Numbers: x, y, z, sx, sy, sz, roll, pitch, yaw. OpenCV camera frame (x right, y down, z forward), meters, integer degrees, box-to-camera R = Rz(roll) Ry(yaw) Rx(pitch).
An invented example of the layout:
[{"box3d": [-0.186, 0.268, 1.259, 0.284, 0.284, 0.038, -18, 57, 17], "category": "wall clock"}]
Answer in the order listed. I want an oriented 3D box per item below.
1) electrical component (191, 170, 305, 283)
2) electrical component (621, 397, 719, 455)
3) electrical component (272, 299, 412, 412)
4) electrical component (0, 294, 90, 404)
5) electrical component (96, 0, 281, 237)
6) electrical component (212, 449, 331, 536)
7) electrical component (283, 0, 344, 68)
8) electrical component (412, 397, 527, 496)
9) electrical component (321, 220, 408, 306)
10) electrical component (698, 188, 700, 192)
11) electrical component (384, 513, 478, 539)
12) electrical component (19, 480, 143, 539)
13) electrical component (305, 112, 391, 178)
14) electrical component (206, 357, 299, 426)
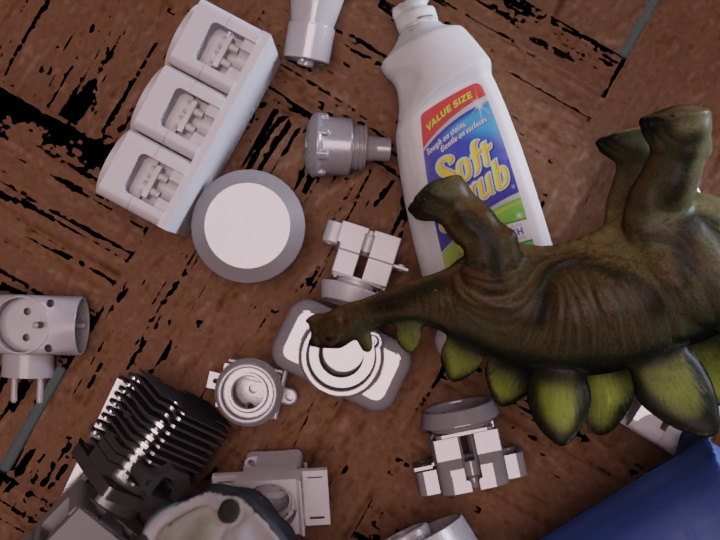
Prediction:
[{"box3d": [-0.079, -0.030, 0.779, 0.080, 0.051, 0.080, 0, 88, 0], "category": "electrical component"}, {"box3d": [0.235, 0.086, 0.774, 0.056, 0.050, 0.089, 32, 89, 1], "category": "electrical component"}, {"box3d": [-0.013, 0.060, 0.772, 0.095, 0.059, 0.053, 26, 89, 1], "category": "electrical component"}, {"box3d": [-0.241, 0.057, 0.781, 0.077, 0.044, 0.079, 2, 88, 0], "category": "electrical component"}, {"box3d": [-0.122, -0.105, 0.762, 0.062, 0.089, 0.150, 28, 89, 1], "category": "electrical component"}, {"box3d": [-0.062, 0.158, 0.767, 0.081, 0.064, 0.042, -3, 102, 0], "category": "electrical component"}, {"box3d": [-0.035, -0.182, 0.788, 0.044, 0.044, 0.065, 10, 93, 1], "category": "electrical component"}, {"box3d": [0.075, 0.125, 0.771, 0.078, 0.058, 0.057, -11, 91, 0], "category": "electrical component"}, {"box3d": [0.000, 0.000, 0.781, 0.066, 0.048, 0.055, 17, 81, 1], "category": "electrical component"}, {"box3d": [0.225, -0.021, 0.769, 0.047, 0.065, 0.076, -27, 89, 0], "category": "electrical component"}, {"box3d": [0.041, 0.214, 0.750, 0.099, 0.099, 0.064, -26, 82, 0], "category": "electrical component"}, {"box3d": [-0.216, 0.235, 0.759, 0.150, 0.062, 0.089, -46, 107, -1], "category": "electrical component"}, {"box3d": [-0.009, -0.090, 0.784, 0.062, 0.048, 0.048, 3, 89, -7], "category": "electrical component"}, {"box3d": [-0.078, 0.086, 0.774, 0.066, 0.055, 0.048, 13, 89, 1], "category": "electrical component"}]
